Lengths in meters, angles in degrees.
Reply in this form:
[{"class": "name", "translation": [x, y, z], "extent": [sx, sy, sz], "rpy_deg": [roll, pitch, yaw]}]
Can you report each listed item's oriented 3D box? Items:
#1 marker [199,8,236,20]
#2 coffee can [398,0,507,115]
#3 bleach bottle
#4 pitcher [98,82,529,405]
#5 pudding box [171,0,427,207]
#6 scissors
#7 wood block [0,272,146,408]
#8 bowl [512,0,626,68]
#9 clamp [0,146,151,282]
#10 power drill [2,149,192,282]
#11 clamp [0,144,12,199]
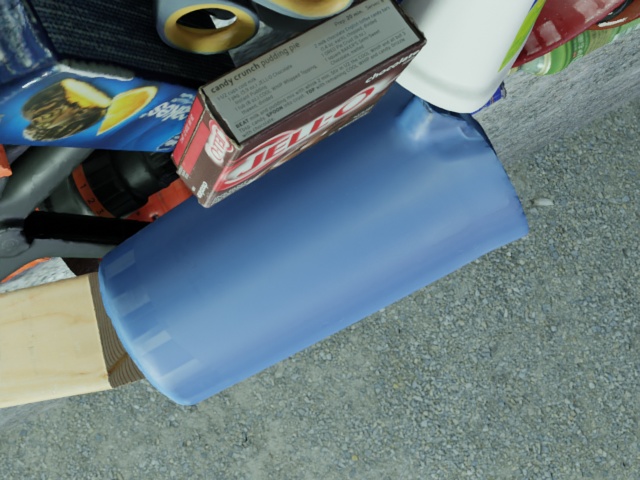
[{"class": "marker", "translation": [-0.065, -0.122, 0.501], "extent": [0.020, 0.020, 0.121], "rpy_deg": [-30, 175, 14]}, {"class": "coffee can", "translation": [0.043, -0.109, 0.744], "extent": [0.140, 0.103, 0.102], "rpy_deg": [-30, 175, 5]}, {"class": "bleach bottle", "translation": [0.101, -0.168, 0.476], "extent": [0.102, 0.068, 0.251], "rpy_deg": [-57, 176, -30]}, {"class": "pitcher", "translation": [-0.004, 0.001, 0.659], "extent": [0.243, 0.149, 0.145], "rpy_deg": [-30, -154, 3]}, {"class": "pudding box", "translation": [-0.013, -0.067, 0.519], "extent": [0.113, 0.039, 0.090], "rpy_deg": [-35, 177, -21]}, {"class": "scissors", "translation": [-0.071, -0.107, 0.415], "extent": [0.201, 0.016, 0.096], "rpy_deg": [3, 160, -44]}, {"class": "wood block", "translation": [-0.237, 0.084, 0.861], "extent": [0.206, 0.090, 0.090], "rpy_deg": [-12, 178, 23]}, {"class": "bowl", "translation": [0.180, -0.198, 0.828], "extent": [0.162, 0.055, 0.162], "rpy_deg": [-27, 169, -6]}, {"class": "clamp", "translation": [-0.184, -0.018, 0.629], "extent": [0.209, 0.036, 0.165], "rpy_deg": [-16, 144, -16]}, {"class": "power drill", "translation": [-0.144, -0.029, 0.782], "extent": [0.184, 0.057, 0.187], "rpy_deg": [-26, 173, 12]}, {"class": "clamp", "translation": [-0.240, -0.002, 0.557], "extent": [0.171, 0.039, 0.120], "rpy_deg": [-41, 152, 14]}]
